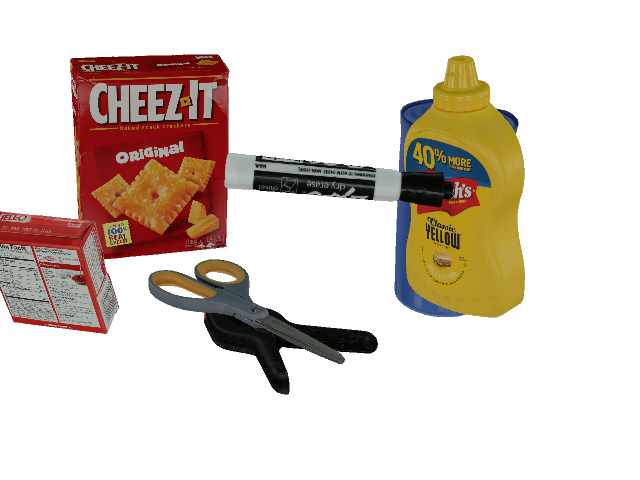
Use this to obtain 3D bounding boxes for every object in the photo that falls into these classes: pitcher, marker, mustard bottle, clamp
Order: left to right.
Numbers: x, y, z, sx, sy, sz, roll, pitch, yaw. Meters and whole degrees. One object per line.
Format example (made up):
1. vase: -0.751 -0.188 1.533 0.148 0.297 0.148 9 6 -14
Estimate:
1. clamp: -0.063 0.114 1.216 0.210 0.036 0.164 15 22 30
2. marker: 0.010 -0.032 0.566 0.121 0.020 0.020 5 0 -1
3. pitcher: 0.145 -0.033 1.243 0.149 0.243 0.145 -6 26 -20
4. mustard bottle: 0.106 -0.042 0.795 0.058 0.192 0.096 -25 32 -37

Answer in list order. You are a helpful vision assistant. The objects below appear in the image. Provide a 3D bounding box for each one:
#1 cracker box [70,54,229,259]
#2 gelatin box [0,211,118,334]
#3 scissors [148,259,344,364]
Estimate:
1. cracker box: -0.185 -0.090 1.171 0.164 0.214 0.072 -5 26 -17
2. gelatin box: -0.185 0.022 0.735 0.073 0.089 0.030 6 45 12
3. scissors: -0.051 0.054 0.904 0.202 0.016 0.096 16 26 22
